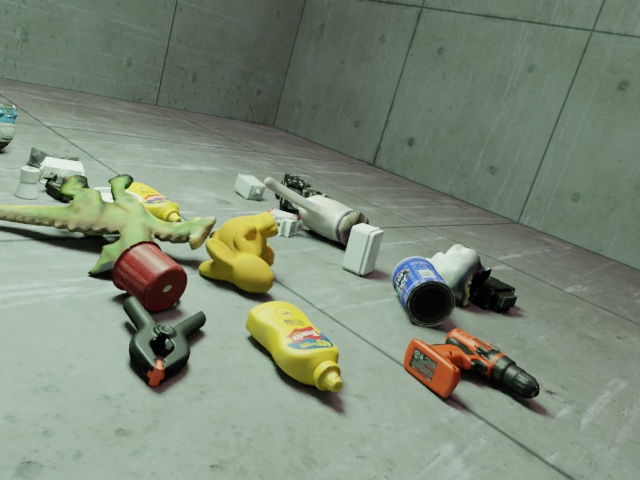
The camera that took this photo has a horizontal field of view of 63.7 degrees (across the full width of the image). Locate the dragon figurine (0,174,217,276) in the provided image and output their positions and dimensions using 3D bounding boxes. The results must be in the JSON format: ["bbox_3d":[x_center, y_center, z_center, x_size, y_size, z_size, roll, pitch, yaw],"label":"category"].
[{"bbox_3d":[-0.396,-0.016,0.945,0.412,0.120,0.247,-9,34,-32],"label":"dragon figurine"}]

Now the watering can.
[{"bbox_3d":[0.004,-0.071,1.411,0.226,0.104,0.344,25,-2,33],"label":"watering can"}]

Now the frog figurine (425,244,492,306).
[{"bbox_3d":[0.313,0.070,1.257,0.161,0.137,0.121,30,4,38],"label":"frog figurine"}]
